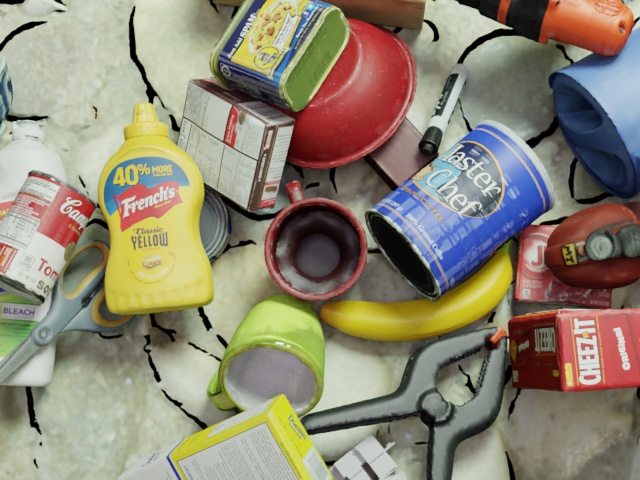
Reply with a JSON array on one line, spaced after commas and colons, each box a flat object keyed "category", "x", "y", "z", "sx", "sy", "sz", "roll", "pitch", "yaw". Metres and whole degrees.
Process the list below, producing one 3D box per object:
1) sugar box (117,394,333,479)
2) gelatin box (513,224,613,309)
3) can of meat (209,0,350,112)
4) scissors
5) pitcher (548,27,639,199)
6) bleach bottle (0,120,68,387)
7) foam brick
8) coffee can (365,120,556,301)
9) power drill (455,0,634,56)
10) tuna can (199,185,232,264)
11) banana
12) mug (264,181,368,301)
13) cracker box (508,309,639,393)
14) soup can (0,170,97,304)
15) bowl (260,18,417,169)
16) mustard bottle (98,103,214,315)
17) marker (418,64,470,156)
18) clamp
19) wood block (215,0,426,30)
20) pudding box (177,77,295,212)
[{"category": "sugar box", "x": -0.086, "y": 0.214, "z": 0.951, "sx": 0.176, "sy": 0.048, "sz": 0.093, "roll": -26, "pitch": 96, "yaw": 26}, {"category": "gelatin box", "x": 0.229, "y": 0.025, "z": 0.999, "sx": 0.089, "sy": 0.030, "sz": 0.073, "roll": 6, "pitch": 83, "yaw": 3}, {"category": "can of meat", "x": -0.034, "y": -0.171, "z": 0.946, "sx": 0.084, "sy": 0.057, "sz": 0.102, "roll": 25, "pitch": 78, "yaw": 30}, {"category": "scissors", "x": -0.235, "y": 0.092, "z": 0.979, "sx": 0.096, "sy": 0.016, "sz": 0.201, "roll": 38, "pitch": 60, "yaw": -21}, {"category": "pitcher", "x": 0.344, "y": -0.146, "z": 0.960, "sx": 0.243, "sy": 0.145, "sz": 0.149, "roll": -31, "pitch": 85, "yaw": -3}, {"category": "bleach bottle", "x": -0.294, "y": 0.011, "z": 1.011, "sx": 0.102, "sy": 0.068, "sz": 0.251, "roll": 3, "pitch": 82, "yaw": -10}, {"category": "foam brick", "x": 0.068, "y": -0.089, "z": 1.009, "sx": 0.051, "sy": 0.053, "sz": 0.078, "roll": -41, "pitch": 84, "yaw": -2}, {"category": "coffee can", "x": 0.126, "y": -0.027, "z": 0.963, "sx": 0.140, "sy": 0.103, "sz": 0.103, "roll": -38, "pitch": 83, "yaw": -11}, {"category": "power drill", "x": 0.212, "y": -0.252, "z": 0.971, "sx": 0.184, "sy": 0.057, "sz": 0.187, "roll": 24, "pitch": 53, "yaw": 14}, {"category": "tuna can", "x": -0.128, "y": -0.014, "z": 1.021, "sx": 0.086, "sy": 0.034, "sz": 0.086, "roll": 0, "pitch": 84, "yaw": 3}, {"category": "banana", "x": 0.101, "y": 0.059, "z": 1.002, "sx": 0.198, "sy": 0.037, "sz": 0.070, "roll": -21, "pitch": 60, "yaw": -1}, {"category": "mug", "x": -0.006, "y": 0.001, "z": 0.989, "sx": 0.093, "sy": 0.081, "sz": 0.117, "roll": -24, "pitch": 83, "yaw": 0}, {"category": "cracker box", "x": 0.284, "y": 0.087, "z": 0.911, "sx": 0.213, "sy": 0.164, "sz": 0.072, "roll": -4, "pitch": 83, "yaw": -4}, {"category": "soup can", "x": -0.253, "y": -0.002, "z": 0.954, "sx": 0.068, "sy": 0.068, "sz": 0.102, "roll": 23, "pitch": 73, "yaw": 5}, {"category": "bowl", "x": 0.005, "y": -0.149, "z": 0.985, "sx": 0.162, "sy": 0.055, "sz": 0.162, "roll": -11, "pitch": 61, "yaw": 20}, {"category": "mustard bottle", "x": -0.153, "y": -0.031, "z": 0.977, "sx": 0.096, "sy": 0.058, "sz": 0.191, "roll": -7, "pitch": 83, "yaw": 4}, {"category": "marker", "x": 0.116, "y": -0.121, "z": 0.995, "sx": 0.020, "sy": 0.020, "sz": 0.121, "roll": 22, "pitch": 51, "yaw": 5}, {"category": "clamp", "x": 0.106, "y": 0.165, "z": 0.963, "sx": 0.209, "sy": 0.036, "sz": 0.164, "roll": -38, "pitch": 78, "yaw": -17}, {"category": "wood block", "x": 0.002, "y": -0.267, "z": 1.013, "sx": 0.206, "sy": 0.091, "sz": 0.090, "roll": 8, "pitch": 84, "yaw": 4}, {"category": "pudding box", "x": -0.082, "y": -0.089, "z": 0.986, "sx": 0.114, "sy": 0.039, "sz": 0.090, "roll": 33, "pitch": 120, "yaw": 35}]
